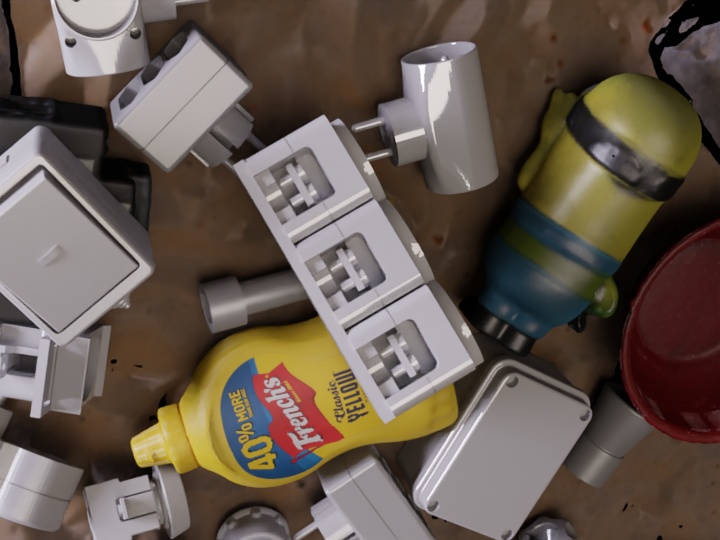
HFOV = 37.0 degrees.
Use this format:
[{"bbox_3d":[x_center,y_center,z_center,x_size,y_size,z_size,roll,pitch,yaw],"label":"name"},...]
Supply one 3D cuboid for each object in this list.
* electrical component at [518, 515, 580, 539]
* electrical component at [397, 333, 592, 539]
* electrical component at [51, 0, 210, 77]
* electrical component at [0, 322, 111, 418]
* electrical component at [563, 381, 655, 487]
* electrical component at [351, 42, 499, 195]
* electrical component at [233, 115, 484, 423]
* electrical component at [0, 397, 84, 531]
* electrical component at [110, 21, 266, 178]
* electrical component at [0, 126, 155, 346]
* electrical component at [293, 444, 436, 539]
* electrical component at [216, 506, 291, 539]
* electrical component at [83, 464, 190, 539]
[{"bbox_3d":[0.138,0.206,0.752,0.043,0.043,0.062,-28,116,-3],"label":"electrical component"},{"bbox_3d":[0.086,0.108,0.692,0.078,0.057,0.113,26,102,-22],"label":"electrical component"},{"bbox_3d":[-0.117,-0.143,0.546,0.079,0.044,0.077,-10,113,-11],"label":"electrical component"},{"bbox_3d":[-0.175,0.049,0.588,0.064,0.081,0.042,10,96,0],"label":"electrical component"},{"bbox_3d":[0.166,0.113,0.725,0.044,0.044,0.065,27,107,-22],"label":"electrical component"},{"bbox_3d":[0.035,-0.082,0.611,0.079,0.044,0.077,-17,114,-8],"label":"electrical component"},{"bbox_3d":[0.000,0.000,0.576,0.062,0.089,0.150,-31,86,-4],"label":"electrical component"},{"bbox_3d":[-0.221,0.090,0.607,0.138,0.052,0.073,26,77,-22],"label":"electrical component"},{"bbox_3d":[-0.083,-0.081,0.579,0.066,0.047,0.077,-45,116,6],"label":"electrical component"},{"bbox_3d":[-0.144,-0.011,0.519,0.062,0.061,0.096,-40,115,2],"label":"electrical component"},{"bbox_3d":[-0.007,0.159,0.692,0.076,0.047,0.083,-34,115,-1],"label":"electrical component"},{"bbox_3d":[-0.064,0.183,0.678,0.048,0.062,0.048,-5,112,-13],"label":"electrical component"},{"bbox_3d":[-0.135,0.143,0.649,0.055,0.066,0.048,-12,79,-19],"label":"electrical component"}]
